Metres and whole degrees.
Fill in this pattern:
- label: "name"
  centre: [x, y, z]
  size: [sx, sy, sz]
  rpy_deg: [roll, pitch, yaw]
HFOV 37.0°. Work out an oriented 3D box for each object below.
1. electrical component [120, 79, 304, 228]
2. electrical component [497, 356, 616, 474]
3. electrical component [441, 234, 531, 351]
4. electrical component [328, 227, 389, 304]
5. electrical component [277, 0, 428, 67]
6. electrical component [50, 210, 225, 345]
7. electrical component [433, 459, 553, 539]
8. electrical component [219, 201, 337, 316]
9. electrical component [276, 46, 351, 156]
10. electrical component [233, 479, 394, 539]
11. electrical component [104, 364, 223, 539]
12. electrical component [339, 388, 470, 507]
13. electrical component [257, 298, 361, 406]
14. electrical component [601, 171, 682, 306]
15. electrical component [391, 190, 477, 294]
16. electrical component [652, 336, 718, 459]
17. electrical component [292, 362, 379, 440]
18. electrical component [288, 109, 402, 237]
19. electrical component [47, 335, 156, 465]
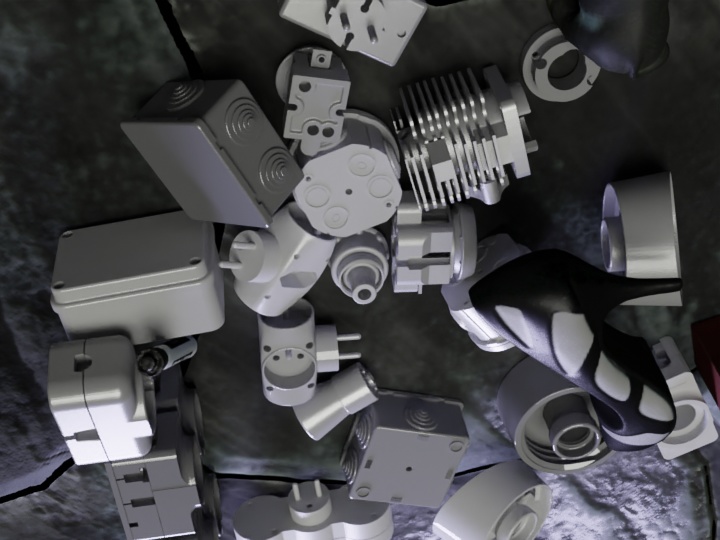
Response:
- label: "electrical component"
  centre: [-0.095, -0.078, 0.706]
  size: [0.048, 0.100, 0.099]
  rpy_deg: [-52, 128, -26]
- label: "electrical component"
  centre: [0.174, 0.123, 0.901]
  size: [0.108, 0.060, 0.108]
  rpy_deg: [-4, 125, -5]
- label: "electrical component"
  centre: [0.105, 0.017, 0.806]
  size: [0.080, 0.080, 0.051]
  rpy_deg: [-37, 117, 18]
- label: "electrical component"
  centre: [0.000, 0.000, 0.790]
  size: [0.048, 0.062, 0.048]
  rpy_deg: [-3, 125, -5]
- label: "electrical component"
  centre: [-0.004, -0.161, 0.669]
  size: [0.083, 0.075, 0.047]
  rpy_deg: [20, 120, -20]
- label: "electrical component"
  centre: [-0.156, 0.006, 0.764]
  size: [0.113, 0.078, 0.057]
  rpy_deg: [-10, 128, 0]
- label: "electrical component"
  centre: [0.119, 0.211, 0.943]
  size: [0.099, 0.064, 0.099]
  rpy_deg: [-27, 135, -31]
- label: "electrical component"
  centre: [-0.067, -0.009, 0.775]
  size: [0.079, 0.043, 0.077]
  rpy_deg: [5, 130, -49]
- label: "electrical component"
  centre: [-0.031, -0.118, 0.707]
  size: [0.048, 0.055, 0.066]
  rpy_deg: [5, 124, -11]
- label: "electrical component"
  centre: [-0.042, 0.209, 0.937]
  size: [0.138, 0.052, 0.073]
  rpy_deg: [-9, 125, -1]
- label: "electrical component"
  centre: [-0.152, 0.180, 0.869]
  size: [0.060, 0.105, 0.186]
  rpy_deg: [-7, 125, -3]
- label: "electrical component"
  centre: [0.038, 0.152, 0.910]
  size: [0.100, 0.048, 0.099]
  rpy_deg: [9, 122, -15]
- label: "electrical component"
  centre: [-0.038, 0.062, 0.839]
  size: [0.079, 0.044, 0.077]
  rpy_deg: [-4, 125, -5]
- label: "electrical component"
  centre: [0.211, -0.021, 0.785]
  size: [0.064, 0.099, 0.099]
  rpy_deg: [-5, 126, 4]
- label: "electrical component"
  centre: [0.053, -0.021, 0.786]
  size: [0.057, 0.058, 0.078]
  rpy_deg: [-2, 126, -3]
- label: "electrical component"
  centre: [0.262, 0.111, 0.907]
  size: [0.050, 0.055, 0.089]
  rpy_deg: [-26, 124, 10]
- label: "electrical component"
  centre: [-0.018, 0.104, 0.874]
  size: [0.065, 0.044, 0.044]
  rpy_deg: [-30, 123, 7]
- label: "electrical component"
  centre: [-0.010, -0.067, 0.748]
  size: [0.080, 0.051, 0.080]
  rpy_deg: [-4, 125, -5]
- label: "electrical component"
  centre: [-0.176, 0.091, 0.749]
  size: [0.059, 0.053, 0.095]
  rpy_deg: [-7, 141, -4]
